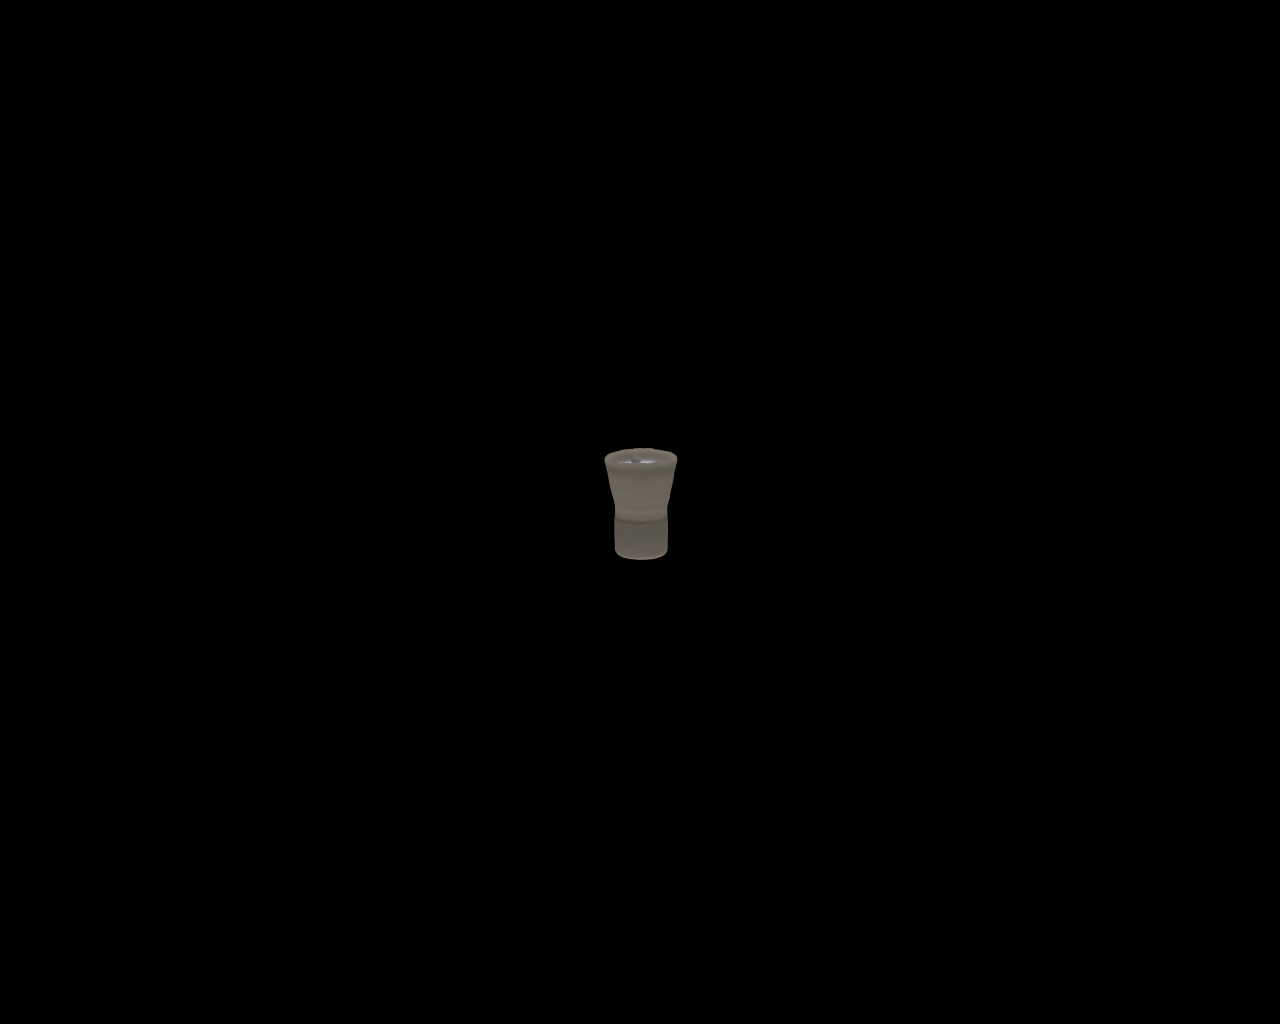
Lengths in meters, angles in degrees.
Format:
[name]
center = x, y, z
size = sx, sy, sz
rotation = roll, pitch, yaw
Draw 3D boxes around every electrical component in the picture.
[electrical component]
center = 0.001, -0.003, 0.650
size = 0.044, 0.065, 0.044
rotation = 0, 14, 0
